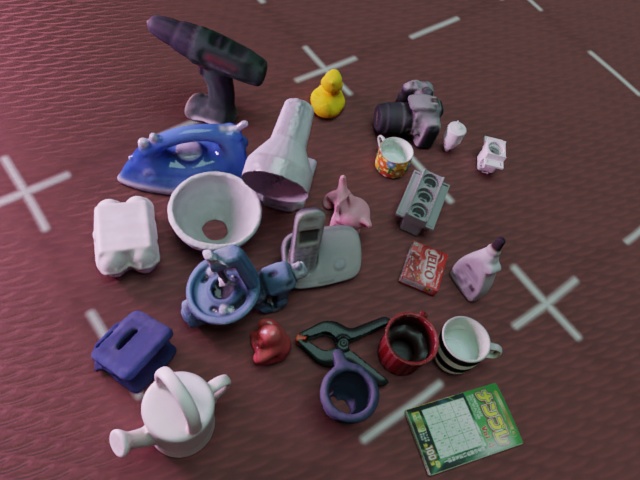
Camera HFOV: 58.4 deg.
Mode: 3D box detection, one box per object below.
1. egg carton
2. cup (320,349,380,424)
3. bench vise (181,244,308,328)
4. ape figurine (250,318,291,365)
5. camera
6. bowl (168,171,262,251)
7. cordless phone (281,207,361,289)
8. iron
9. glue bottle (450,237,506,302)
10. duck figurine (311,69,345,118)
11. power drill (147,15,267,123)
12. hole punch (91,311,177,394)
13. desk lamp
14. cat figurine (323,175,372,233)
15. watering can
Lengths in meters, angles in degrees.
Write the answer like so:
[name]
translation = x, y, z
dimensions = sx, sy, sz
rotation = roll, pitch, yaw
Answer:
[egg carton]
translation = -0.339, -0.008, 1.001
dimensions = 0.107, 0.069, 0.150
rotation = -8, 62, -16
[cup]
translation = 0.036, 0.241, 0.912
dimensions = 0.092, 0.095, 0.117
rotation = -10, 62, -16
[bench vise]
translation = -0.124, 0.051, 0.920
dimensions = 0.208, 0.220, 0.121
rotation = -32, 70, -25
[ape figurine]
translation = -0.082, 0.163, 0.937
dimensions = 0.076, 0.092, 0.078
rotation = 24, 58, 4
[camera]
translation = 0.189, -0.285, 1.251
dimensions = 0.137, 0.101, 0.143
rotation = -1, 60, -12
[bowl]
translation = -0.191, -0.038, 1.045
dimensions = 0.167, 0.075, 0.167
rotation = 5, 59, -8
[cordless phone]
translation = 0.009, 0.004, 0.995
dimensions = 0.148, 0.185, 0.094
rotation = -12, 62, -17
[iron]
translation = -0.251, -0.165, 1.069
dimensions = 0.259, 0.141, 0.118
rotation = -9, 62, -16
[glue bottle]
translation = 0.294, 0.044, 1.033
dimensions = 0.037, 0.173, 0.078
rotation = -22, 66, -22
[duck figurine]
translation = 0.022, -0.327, 1.252
dimensions = 0.077, 0.086, 0.104
rotation = 14, 58, -2
[power drill]
translation = -0.222, -0.328, 1.132
dimensions = 0.229, 0.208, 0.075
rotation = 13, 58, -3
[hole punch]
translation = -0.293, 0.169, 0.893
dimensions = 0.101, 0.091, 0.109
rotation = 34, 59, 10
[desk lamp]
translation = -0.065, -0.141, 1.049
dimensions = 0.118, 0.213, 0.203
rotation = 15, 58, -1
[cat figurine]
translation = 0.054, -0.062, 1.082
dimensions = 0.067, 0.118, 0.127
rotation = -6, 61, -14
[watering can]
translation = -0.204, 0.243, 0.805
dimensions = 0.101, 0.194, 0.173
rotation = 32, 59, 9
